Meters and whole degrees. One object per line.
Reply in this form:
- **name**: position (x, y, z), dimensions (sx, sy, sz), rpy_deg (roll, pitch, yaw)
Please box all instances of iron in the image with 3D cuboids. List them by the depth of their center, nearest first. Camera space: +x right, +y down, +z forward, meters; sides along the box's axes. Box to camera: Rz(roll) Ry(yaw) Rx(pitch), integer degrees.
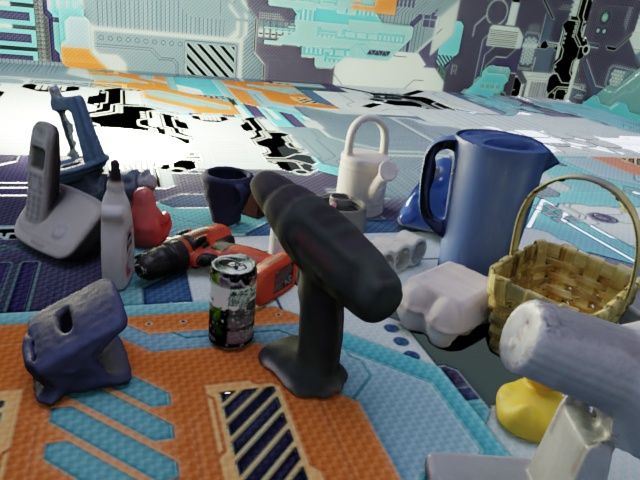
- **iron**: position (0.236, -0.103, 1.129), dimensions (0.118, 0.141, 0.259), rpy_deg (14, 24, 15)

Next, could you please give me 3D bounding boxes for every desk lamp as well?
- **desk lamp**: position (0.207, 0.149, 0.456), dimensions (0.203, 0.213, 0.118), rpy_deg (5, 24, -3)

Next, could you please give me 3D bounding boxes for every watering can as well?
- **watering can**: position (0.094, -0.147, 1.124), dimensions (0.172, 0.194, 0.101), rpy_deg (26, 30, 37)

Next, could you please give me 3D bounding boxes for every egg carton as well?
- **egg carton**: position (0.177, 0.085, 0.775), dimensions (0.107, 0.069, 0.151), rpy_deg (26, 30, 37)

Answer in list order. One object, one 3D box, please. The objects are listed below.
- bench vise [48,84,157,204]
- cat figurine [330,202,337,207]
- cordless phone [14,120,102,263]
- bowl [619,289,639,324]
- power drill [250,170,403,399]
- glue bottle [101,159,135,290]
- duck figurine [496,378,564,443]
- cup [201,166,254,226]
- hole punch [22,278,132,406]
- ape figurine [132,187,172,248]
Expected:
- **bench vise**: position (-0.369, -0.137, 0.939), dimensions (0.207, 0.220, 0.121), rpy_deg (3, 24, -9)
- **cat figurine**: position (0.008, 0.003, 0.854), dimensions (0.067, 0.118, 0.127), rpy_deg (-2, 25, -20)
- **cordless phone**: position (-0.377, -0.071, 0.831), dimensions (0.147, 0.185, 0.094), rpy_deg (19, 26, 26)
- **bowl**: position (0.476, 0.119, 0.775), dimensions (0.167, 0.075, 0.167), rpy_deg (6, 24, -2)
- **power drill**: position (-0.013, 0.053, 0.621), dimensions (0.076, 0.208, 0.228), rpy_deg (-13, 31, -38)
- **glue bottle**: position (-0.272, -0.024, 0.767), dimensions (0.037, 0.173, 0.078), rpy_deg (2, 24, -11)
- **duck figurine**: position (0.234, 0.155, 0.609), dimensions (0.077, 0.086, 0.105), rpy_deg (21, 27, 29)
- **cup**: position (-0.157, -0.069, 1.001), dimensions (0.092, 0.095, 0.117), rpy_deg (-8, 28, -31)
- **hole punch**: position (-0.252, 0.100, 0.593), dimensions (0.101, 0.091, 0.108), rpy_deg (-7, 27, -28)
- **ape figurine**: position (-0.275, -0.040, 0.904), dimensions (0.078, 0.092, 0.076), rpy_deg (3, 24, -8)
